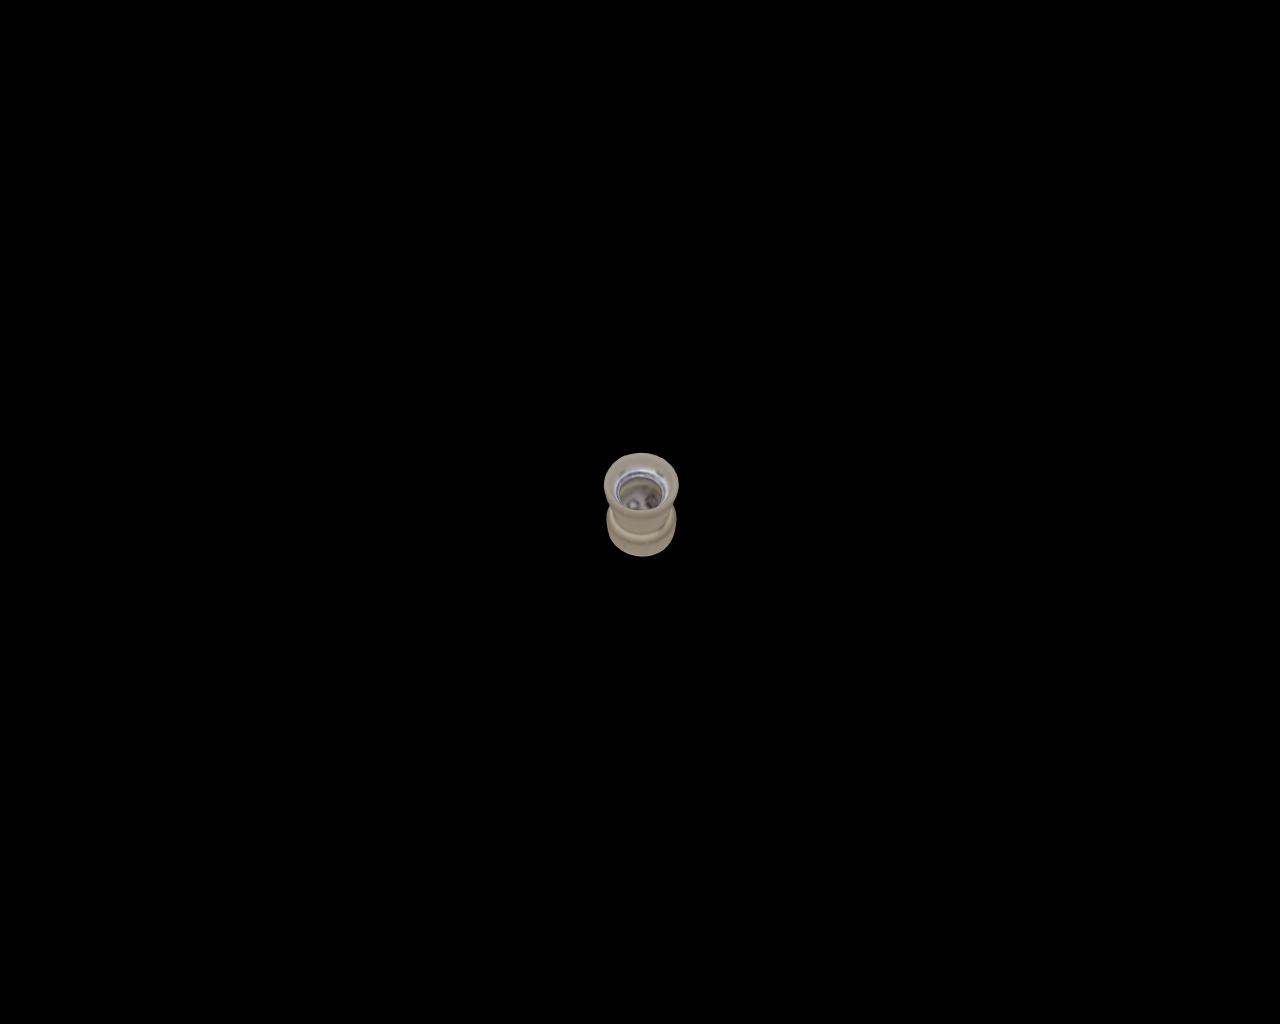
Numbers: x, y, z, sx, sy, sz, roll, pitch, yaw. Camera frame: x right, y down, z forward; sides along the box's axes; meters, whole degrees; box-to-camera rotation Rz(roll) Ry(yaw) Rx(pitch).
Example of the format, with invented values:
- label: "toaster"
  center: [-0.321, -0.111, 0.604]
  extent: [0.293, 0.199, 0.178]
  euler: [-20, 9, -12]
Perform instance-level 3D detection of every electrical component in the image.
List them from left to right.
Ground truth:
- label: "electrical component"
  center: [0.001, -0.003, 0.650]
  extent: [0.045, 0.045, 0.055]
  euler: [0, -34, 0]
